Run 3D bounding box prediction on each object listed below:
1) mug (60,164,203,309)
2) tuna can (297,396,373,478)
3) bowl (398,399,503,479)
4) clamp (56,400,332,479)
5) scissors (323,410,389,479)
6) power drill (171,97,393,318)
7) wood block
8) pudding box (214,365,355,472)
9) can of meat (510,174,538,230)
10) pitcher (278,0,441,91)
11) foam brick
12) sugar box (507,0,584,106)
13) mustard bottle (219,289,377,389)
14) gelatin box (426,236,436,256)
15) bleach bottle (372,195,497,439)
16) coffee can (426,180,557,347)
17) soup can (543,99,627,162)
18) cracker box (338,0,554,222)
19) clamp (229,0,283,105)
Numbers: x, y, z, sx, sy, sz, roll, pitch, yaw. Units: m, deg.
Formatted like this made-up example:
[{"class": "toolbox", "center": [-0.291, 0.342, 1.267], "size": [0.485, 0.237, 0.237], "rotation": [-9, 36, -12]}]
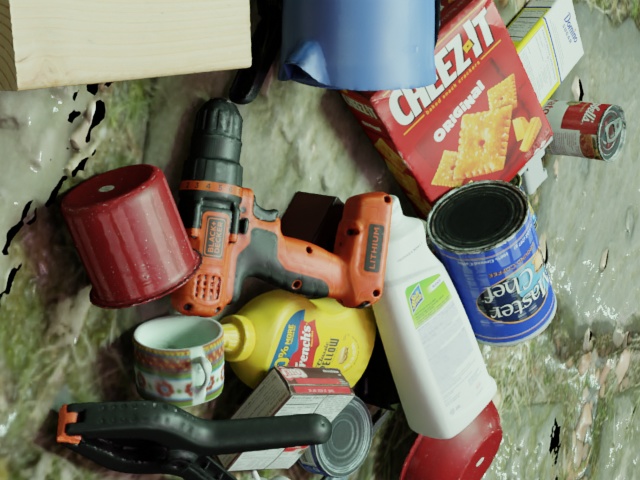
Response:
[{"class": "mug", "center": [-0.142, -0.011, 0.821], "size": [0.117, 0.093, 0.081], "rotation": [-61, 138, -57]}, {"class": "tuna can", "center": [0.013, 0.194, 1.068], "size": [0.085, 0.034, 0.086], "rotation": [-1, 91, -44]}, {"class": "bowl", "center": [0.156, 0.236, 1.194], "size": [0.161, 0.055, 0.162], "rotation": [-40, 147, -33]}, {"class": "clamp", "center": [-0.116, 0.175, 0.879], "size": [0.209, 0.165, 0.036], "rotation": [12, 50, -21]}, {"class": "scissors", "center": [0.018, 0.266, 1.115], "size": [0.201, 0.016, 0.096], "rotation": [-32, 121, -39]}, {"class": "power drill", "center": [-0.032, -0.018, 0.916], "size": [0.187, 0.057, 0.184], "rotation": [9, 87, -23]}, {"class": "wood block", "center": [-0.154, -0.162, 0.762], "size": [0.205, 0.090, 0.091], "rotation": [-16, 110, -45]}, {"class": "pudding box", "center": [-0.035, 0.163, 0.973], "size": [0.089, 0.039, 0.114], "rotation": [11, 124, -48]}, {"class": "can of meat", "center": [0.203, -0.017, 1.226], "size": [0.102, 0.058, 0.084], "rotation": [-58, 137, -21]}, {"class": "pitcher", "center": [0.039, -0.246, 0.871], "size": [0.145, 0.149, 0.243], "rotation": [1, 106, -3]}, {"class": "foam brick", "center": [-0.007, 0.001, 0.996], "size": [0.053, 0.051, 0.078], "rotation": [44, 67, -44]}, {"class": "sugar box", "center": [0.241, -0.205, 1.232], "size": [0.176, 0.048, 0.093], "rotation": [-50, 132, -33]}, {"class": "mustard bottle", "center": [-0.030, 0.094, 0.986], "size": [0.191, 0.058, 0.096], "rotation": [10, 105, -48]}, {"class": "gelatin box", "center": [0.155, 0.019, 1.159], "size": [0.030, 0.089, 0.073], "rotation": [-99, 163, -47]}, {"class": "bleach bottle", "center": [0.099, 0.068, 1.041], "size": [0.102, 0.068, 0.251], "rotation": [-39, 122, -36]}, {"class": "coffee can", "center": [0.174, 0.025, 1.075], "size": [0.102, 0.103, 0.140], "rotation": [-51, 135, -28]}, {"class": "soup can", "center": [0.305, -0.132, 1.277], "size": [0.068, 0.102, 0.068], "rotation": [-14, 109, -46]}, {"class": "cracker box", "center": [0.133, -0.131, 1.076], "size": [0.164, 0.072, 0.213], "rotation": [-45, 132, -9]}, {"class": "clamp", "center": [-0.043, -0.211, 0.915], "size": [0.171, 0.039, 0.120], "rotation": [-53, 140, -31]}]
